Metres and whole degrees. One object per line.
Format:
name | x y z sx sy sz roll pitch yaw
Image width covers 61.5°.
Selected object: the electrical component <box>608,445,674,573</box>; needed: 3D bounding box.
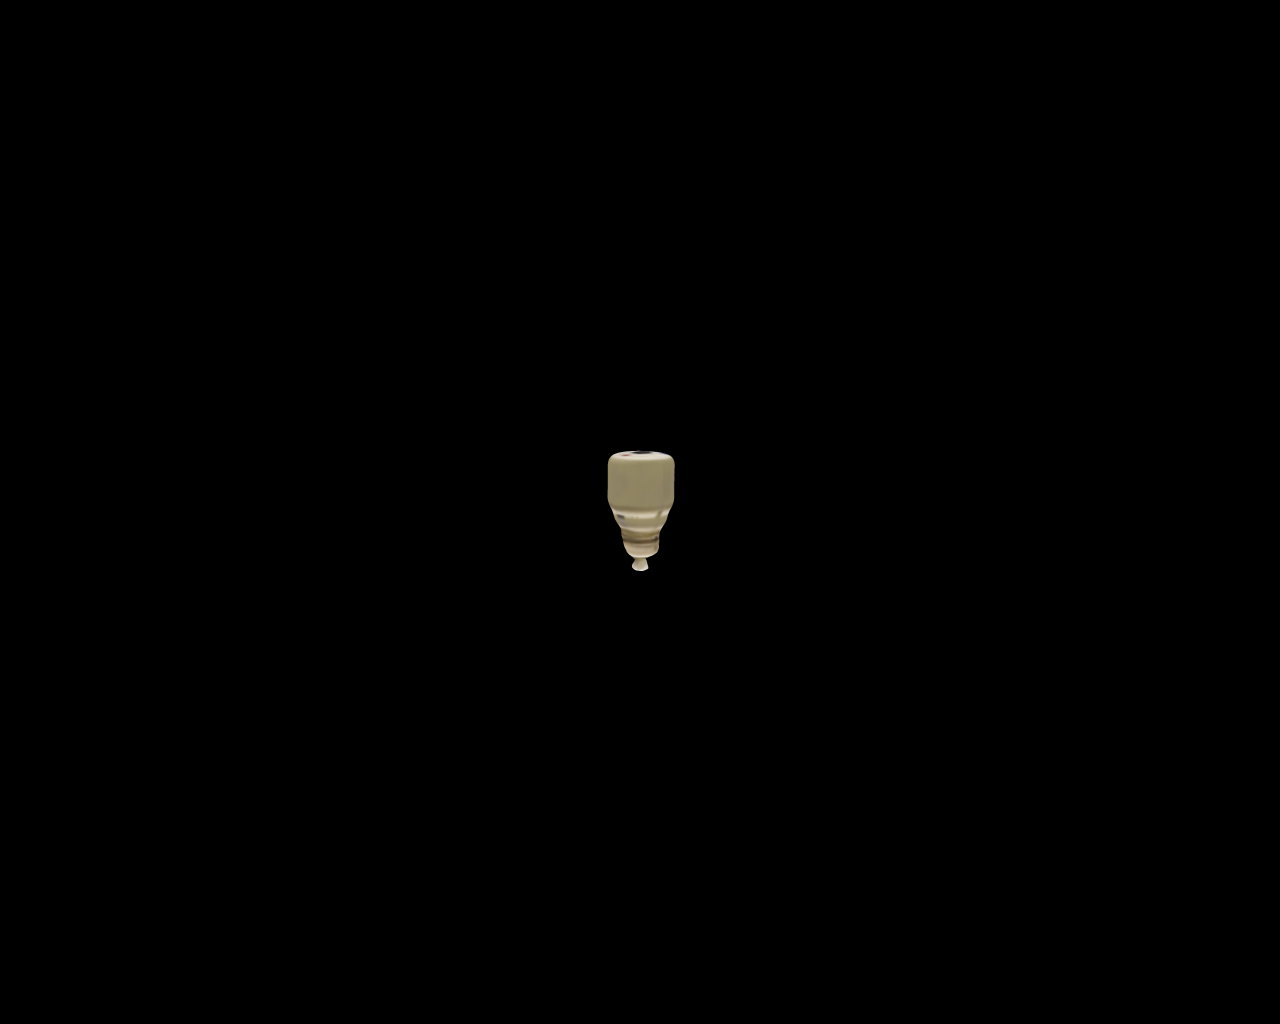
electrical component | 0.001 -0.003 0.650 0.040 0.078 0.040 0 11 0
